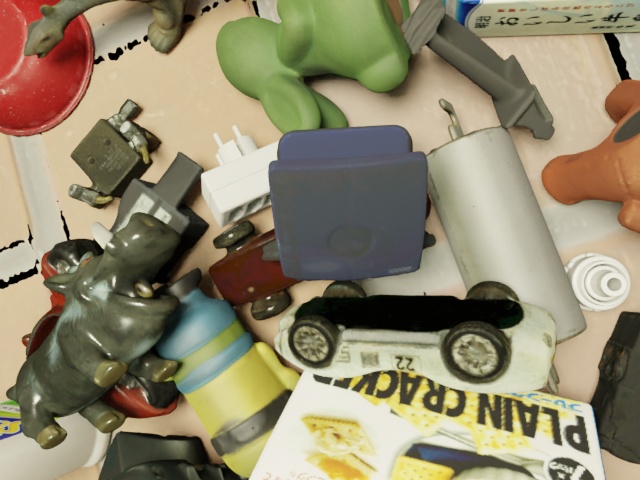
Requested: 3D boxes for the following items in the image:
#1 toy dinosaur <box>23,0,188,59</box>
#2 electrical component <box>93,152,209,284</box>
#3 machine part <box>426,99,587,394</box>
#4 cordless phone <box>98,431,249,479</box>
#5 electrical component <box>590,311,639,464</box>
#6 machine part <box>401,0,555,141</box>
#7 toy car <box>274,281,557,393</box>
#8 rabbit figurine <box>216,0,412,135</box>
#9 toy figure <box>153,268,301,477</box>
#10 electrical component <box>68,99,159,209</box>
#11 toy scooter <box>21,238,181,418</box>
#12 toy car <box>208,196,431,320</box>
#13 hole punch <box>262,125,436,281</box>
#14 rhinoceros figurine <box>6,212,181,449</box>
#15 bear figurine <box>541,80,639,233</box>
[{"bbox_3d":[-0.064,-0.275,0.423,0.471,0.198,0.105,-28,87,11],"label":"toy dinosaur"},{"bbox_3d":[-0.148,-0.025,0.505,0.075,0.047,0.119,34,94,11],"label":"electrical component"},{"bbox_3d":[0.143,0.001,0.429,0.079,0.079,0.243,-21,82,10],"label":"machine part"},{"bbox_3d":[-0.078,0.221,0.416,0.184,0.146,0.088,9,74,31],"label":"cordless phone"},{"bbox_3d":[0.277,0.113,0.407,0.115,0.058,0.134,21,92,10],"label":"electrical component"},{"bbox_3d":[0.127,-0.133,0.417,0.139,0.084,0.039,31,134,-17],"label":"machine part"},{"bbox_3d":[0.061,0.068,0.389,0.202,0.073,0.056,-2,111,27],"label":"toy car"},{"bbox_3d":[-0.009,-0.163,0.467,0.170,0.121,0.159,-11,92,29],"label":"rabbit figurine"},{"bbox_3d":[-0.083,0.114,0.453,0.082,0.089,0.180,-29,99,33],"label":"toy figure"},{"bbox_3d":[-0.201,-0.078,0.519,0.102,0.045,0.078,-41,82,7],"label":"electrical component"},{"bbox_3d":[-0.212,0.099,0.499,0.135,0.075,0.184,-37,89,23],"label":"toy scooter"},{"bbox_3d":[-0.001,-0.001,0.471,0.202,0.053,0.089,-26,103,11],"label":"toy car"},{"bbox_3d":[0.021,-0.021,0.395,0.142,0.092,0.115,-5,108,0],"label":"hole punch"},{"bbox_3d":[-0.164,0.067,0.407,0.112,0.073,0.190,46,109,28],"label":"rhinoceros figurine"},{"bbox_3d":[0.291,-0.026,0.395,0.196,0.132,0.120,37,94,-8],"label":"bear figurine"}]
